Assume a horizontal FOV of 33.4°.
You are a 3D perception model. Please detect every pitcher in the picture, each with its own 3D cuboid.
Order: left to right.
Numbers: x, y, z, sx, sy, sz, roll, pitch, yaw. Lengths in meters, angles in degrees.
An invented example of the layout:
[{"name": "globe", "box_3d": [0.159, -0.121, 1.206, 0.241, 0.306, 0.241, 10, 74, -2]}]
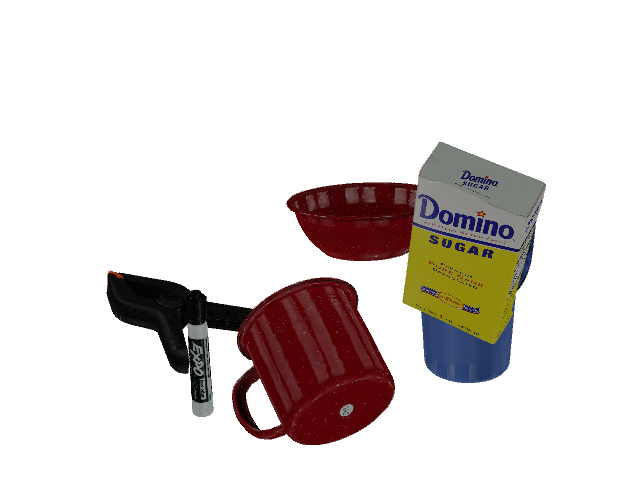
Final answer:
[{"name": "pitcher", "box_3d": [0.191, 0.045, 1.323, 0.149, 0.243, 0.145, 1, 21, 10]}]

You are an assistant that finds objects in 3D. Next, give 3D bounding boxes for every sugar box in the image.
[{"name": "sugar box", "box_3d": [0.121, 0.007, 0.877, 0.093, 0.048, 0.176, 24, -32, 18]}]

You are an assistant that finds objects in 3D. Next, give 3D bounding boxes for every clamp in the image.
[{"name": "clamp", "box_3d": [-0.160, 0.080, 1.132, 0.210, 0.036, 0.164, 18, 21, 28]}]

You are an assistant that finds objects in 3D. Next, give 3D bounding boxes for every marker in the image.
[{"name": "marker", "box_3d": [-0.106, 0.098, 0.930, 0.020, 0.121, 0.020, -1, 25, 0]}]

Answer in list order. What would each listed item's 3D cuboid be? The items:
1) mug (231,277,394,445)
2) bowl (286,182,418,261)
[{"name": "mug", "box_3d": [-0.010, 0.093, 0.735, 0.117, 0.081, 0.093, -35, -35, 9]}, {"name": "bowl", "box_3d": [0.047, -0.017, 1.085, 0.162, 0.055, 0.162, -3, 14, 1]}]
